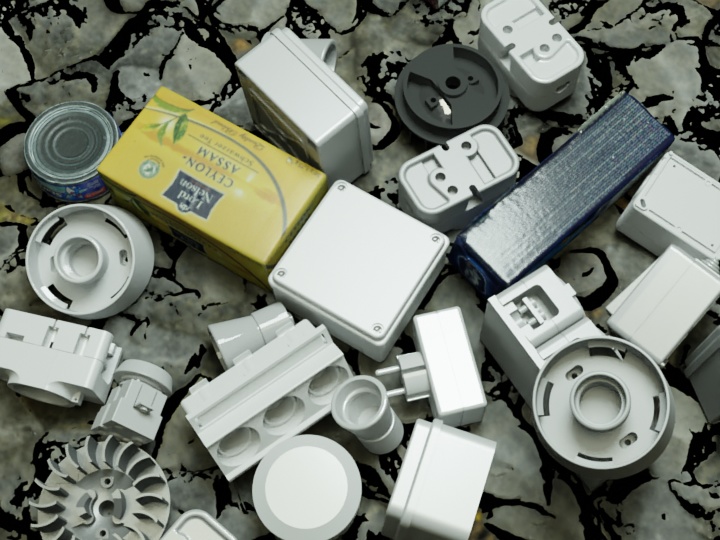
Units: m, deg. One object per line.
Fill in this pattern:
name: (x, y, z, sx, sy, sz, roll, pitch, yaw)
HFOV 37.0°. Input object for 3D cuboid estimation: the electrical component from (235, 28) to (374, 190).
electrical component: (-0.045, -0.129, 0.902, 0.056, 0.108, 0.108, -40, 72, -11)

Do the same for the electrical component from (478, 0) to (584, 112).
electrical component: (0.148, -0.190, 0.948, 0.054, 0.059, 0.095, -32, 70, -11)

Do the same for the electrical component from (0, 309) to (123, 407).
electrical component: (-0.244, 0.073, 0.854, 0.089, 0.050, 0.055, 12, 68, 6)

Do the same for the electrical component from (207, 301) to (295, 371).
electrical component: (-0.084, 0.052, 0.864, 0.065, 0.044, 0.044, -23, 68, -13)

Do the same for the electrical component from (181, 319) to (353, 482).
electrical component: (-0.071, 0.096, 0.828, 0.121, 0.078, 0.063, -34, 41, -12)

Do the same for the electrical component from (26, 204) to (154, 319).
electrical component: (-0.224, -0.009, 0.889, 0.099, 0.064, 0.099, 0, 87, 3)

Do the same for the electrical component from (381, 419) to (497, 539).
electrical component: (0.054, 0.159, 0.775, 0.057, 0.113, 0.078, 18, 69, 6)

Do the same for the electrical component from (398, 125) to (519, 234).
electrical component: (0.081, -0.071, 0.900, 0.095, 0.059, 0.053, -27, 69, -9)

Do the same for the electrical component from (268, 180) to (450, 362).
electrical component: (0.000, 0.000, 0.874, 0.109, 0.056, 0.108, 29, 71, 13)

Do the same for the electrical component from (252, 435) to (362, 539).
electrical component: (-0.038, 0.168, 0.807, 0.080, 0.051, 0.080, -1, 67, 2)

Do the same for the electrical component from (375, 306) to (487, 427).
electrical component: (0.051, 0.081, 0.843, 0.076, 0.047, 0.083, -12, 67, -3)

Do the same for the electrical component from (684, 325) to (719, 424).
electrical component: (0.315, 0.065, 0.809, 0.109, 0.108, 0.056, -17, 70, -5)

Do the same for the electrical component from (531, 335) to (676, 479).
electrical component: (0.167, 0.093, 0.740, 0.099, 0.064, 0.099, -4, 74, 13)

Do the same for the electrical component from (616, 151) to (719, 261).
electrical component: (0.269, -0.039, 0.883, 0.096, 0.061, 0.061, 35, 72, 7)

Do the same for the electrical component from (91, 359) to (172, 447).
electrical component: (-0.175, 0.103, 0.838, 0.048, 0.066, 0.055, 31, 58, -23)

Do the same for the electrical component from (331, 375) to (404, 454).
electrical component: (0.009, 0.114, 0.821, 0.044, 0.065, 0.044, -10, 56, 15)

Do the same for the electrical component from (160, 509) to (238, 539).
electrical component: (-0.129, 0.227, 0.781, 0.054, 0.059, 0.095, 37, 73, 16)

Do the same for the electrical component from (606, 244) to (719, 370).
electrical component: (0.240, 0.022, 0.840, 0.061, 0.062, 0.096, 40, 94, 16)

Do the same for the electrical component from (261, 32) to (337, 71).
electrical component: (-0.058, -0.191, 0.965, 0.065, 0.044, 0.044, 14, 68, 12)

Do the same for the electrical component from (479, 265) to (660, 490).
electrical component: (0.162, 0.080, 0.817, 0.062, 0.089, 0.150, -31, 70, -11)
